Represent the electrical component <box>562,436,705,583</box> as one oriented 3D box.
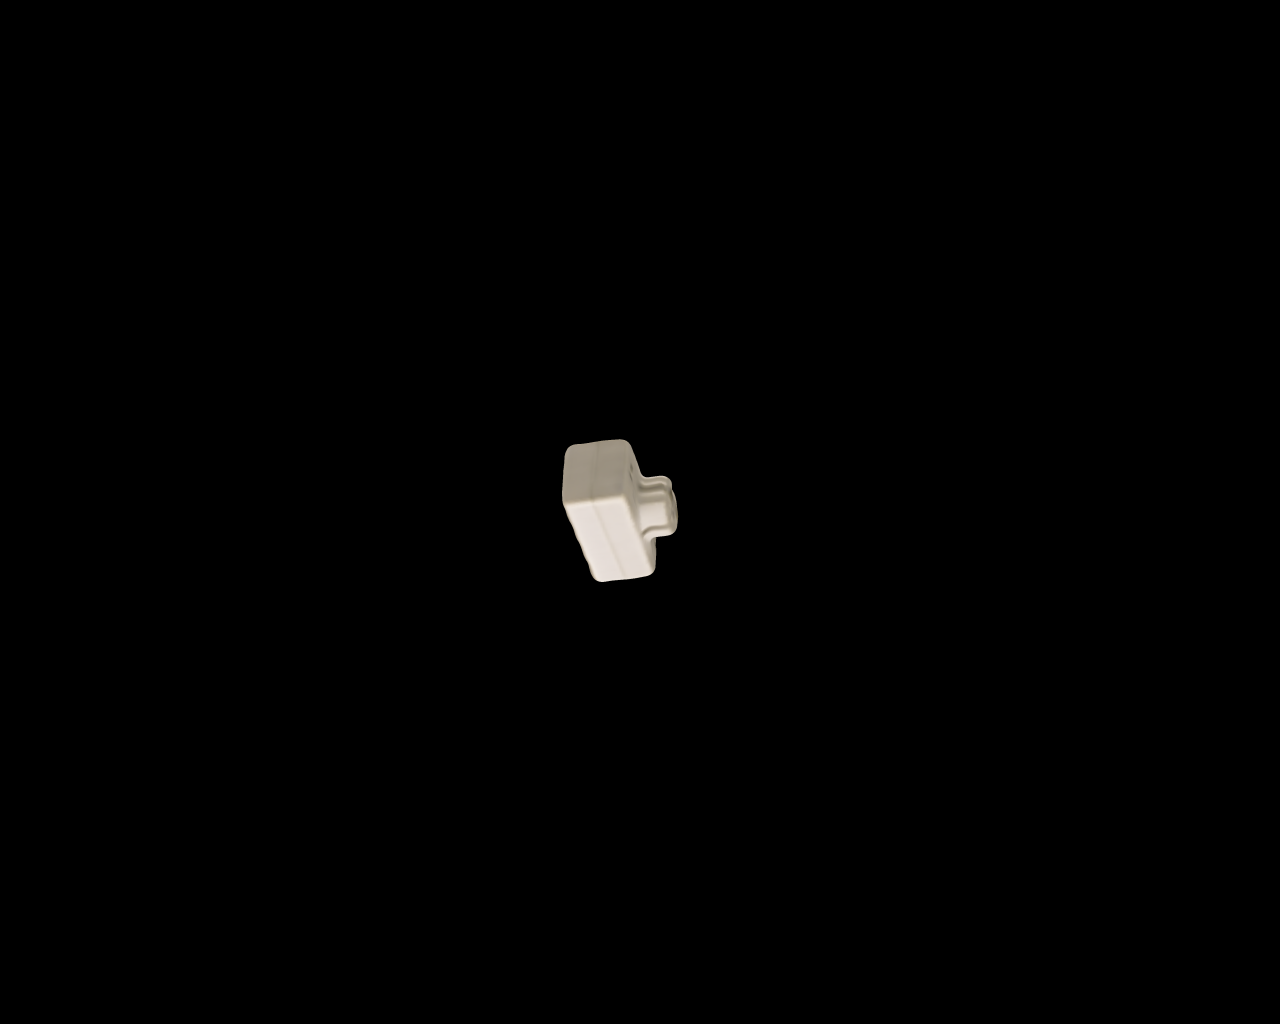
[{"bbox_3d":[0.001,-0.003,0.650,0.076,0.047,0.083,-8,-39,10],"label":"electrical component"}]
